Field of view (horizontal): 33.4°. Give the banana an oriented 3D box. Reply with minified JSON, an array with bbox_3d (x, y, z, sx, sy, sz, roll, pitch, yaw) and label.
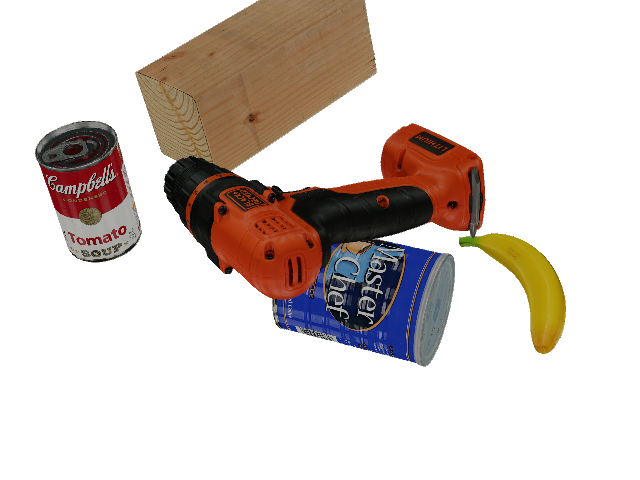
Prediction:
[{"bbox_3d":[0.217,0.046,1.129,0.069,0.037,0.198,-29,38,-1],"label":"banana"}]

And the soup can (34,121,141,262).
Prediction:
[{"bbox_3d":[-0.195,-0.040,0.904,0.068,0.102,0.068,-5,40,4],"label":"soup can"}]

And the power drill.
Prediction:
[{"bbox_3d":[0.002,-0.029,0.726,0.187,0.057,0.185,-17,30,-23],"label":"power drill"}]

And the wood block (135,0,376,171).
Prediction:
[{"bbox_3d":[-0.055,-0.156,0.993,0.205,0.091,0.090,-37,43,-27],"label":"wood block"}]

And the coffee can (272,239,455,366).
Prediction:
[{"bbox_3d":[0.041,0.047,0.969,0.140,0.103,0.102,13,4,18],"label":"coffee can"}]
